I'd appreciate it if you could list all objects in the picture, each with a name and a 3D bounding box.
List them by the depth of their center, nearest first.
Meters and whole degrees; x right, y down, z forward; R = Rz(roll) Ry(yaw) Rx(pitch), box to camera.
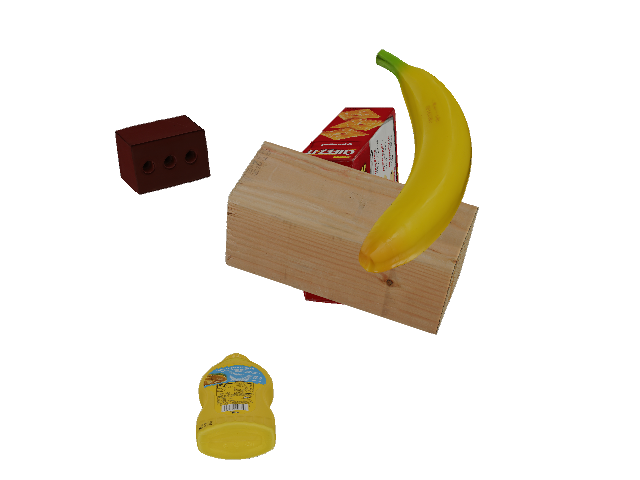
[{"bbox_3d":[0.064,-0.050,0.696,0.069,0.197,0.037,5,-43,1],"label":"banana"},{"bbox_3d":[0.026,-0.003,0.969,0.206,0.091,0.090,18,46,11],"label":"wood block"},{"bbox_3d":[-0.156,-0.086,1.055,0.078,0.053,0.051,-17,31,-22],"label":"foam brick"},{"bbox_3d":[0.034,-0.045,1.196,0.072,0.164,0.213,2,22,16],"label":"cracker box"},{"bbox_3d":[-0.108,0.200,1.360,0.096,0.058,0.191,-4,26,-3],"label":"mustard bottle"}]
